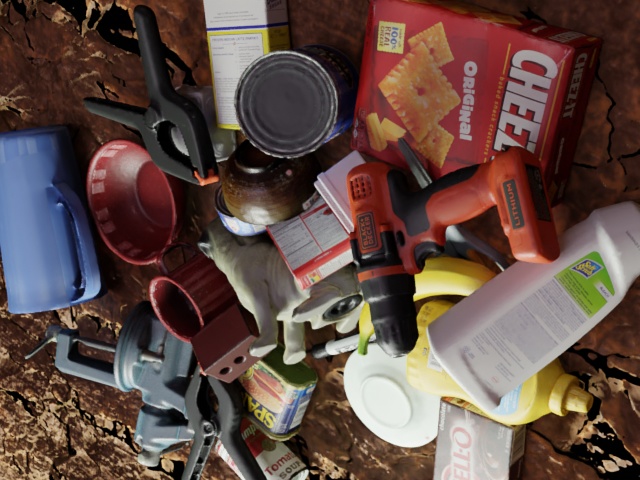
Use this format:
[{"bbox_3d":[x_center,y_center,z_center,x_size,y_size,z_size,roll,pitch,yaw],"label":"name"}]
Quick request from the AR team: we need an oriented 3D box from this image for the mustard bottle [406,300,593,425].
[{"bbox_3d":[0.182,0.131,1.072,0.192,0.058,0.096,19,103,34],"label":"mustard bottle"}]

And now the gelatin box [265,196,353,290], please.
[{"bbox_3d":[-0.007,0.001,1.132,0.089,0.073,0.030,57,177,45],"label":"gelatin box"}]

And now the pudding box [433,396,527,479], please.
[{"bbox_3d":[0.168,0.224,1.128,0.090,0.039,0.113,18,115,34],"label":"pudding box"}]

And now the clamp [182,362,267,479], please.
[{"bbox_3d":[-0.116,0.228,1.281,0.120,0.039,0.171,3,100,24],"label":"clamp"}]

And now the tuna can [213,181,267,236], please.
[{"bbox_3d":[-0.075,-0.045,1.204,0.086,0.086,0.033,18,146,34],"label":"tuna can"}]

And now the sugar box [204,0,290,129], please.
[{"bbox_3d":[-0.078,-0.211,1.180,0.093,0.048,0.176,7,105,37],"label":"sugar box"}]

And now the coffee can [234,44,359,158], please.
[{"bbox_3d":[-0.018,-0.142,1.070,0.103,0.140,0.103,3,103,12],"label":"coffee can"}]

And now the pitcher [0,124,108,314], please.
[{"bbox_3d":[-0.362,-0.029,1.420,0.149,0.145,0.243,-8,98,5],"label":"pitcher"}]

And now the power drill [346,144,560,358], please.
[{"bbox_3d":[0.115,0.003,0.958,0.188,0.057,0.184,-15,81,30],"label":"power drill"}]

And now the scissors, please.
[{"bbox_3d":[0.116,-0.014,1.056,0.201,0.016,0.096,47,146,-14],"label":"scissors"}]

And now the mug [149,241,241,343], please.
[{"bbox_3d":[-0.153,0.055,1.292,0.093,0.081,0.117,-27,97,52],"label":"mug"}]

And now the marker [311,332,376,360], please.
[{"bbox_3d":[0.034,0.116,1.214,0.121,0.020,0.020,-21,91,41],"label":"marker"}]

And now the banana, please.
[{"bbox_3d":[0.103,0.055,1.083,0.198,0.037,0.069,-31,75,42],"label":"banana"}]

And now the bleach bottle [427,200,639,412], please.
[{"bbox_3d":[0.224,0.049,0.973,0.251,0.068,0.102,-37,115,17],"label":"bleach bottle"}]

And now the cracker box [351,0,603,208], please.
[{"bbox_3d":[0.138,-0.135,1.010,0.214,0.071,0.164,24,119,30],"label":"cracker box"}]

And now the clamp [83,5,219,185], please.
[{"bbox_3d":[-0.191,-0.141,1.233,0.165,0.036,0.210,-41,77,40],"label":"clamp"}]

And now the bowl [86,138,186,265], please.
[{"bbox_3d":[-0.220,-0.053,1.341,0.162,0.055,0.162,14,113,35],"label":"bowl"}]

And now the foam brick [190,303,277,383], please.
[{"bbox_3d":[-0.102,0.120,1.243,0.078,0.053,0.051,-39,54,15],"label":"foam brick"}]

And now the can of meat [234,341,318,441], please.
[{"bbox_3d":[-0.058,0.176,1.286,0.102,0.057,0.084,36,122,25],"label":"can of meat"}]

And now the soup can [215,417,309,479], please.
[{"bbox_3d":[-0.072,0.272,1.321,0.102,0.068,0.069,42,127,20],"label":"soup can"}]
